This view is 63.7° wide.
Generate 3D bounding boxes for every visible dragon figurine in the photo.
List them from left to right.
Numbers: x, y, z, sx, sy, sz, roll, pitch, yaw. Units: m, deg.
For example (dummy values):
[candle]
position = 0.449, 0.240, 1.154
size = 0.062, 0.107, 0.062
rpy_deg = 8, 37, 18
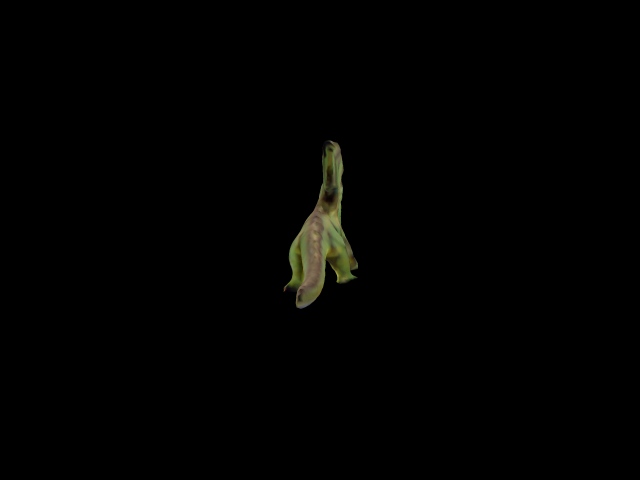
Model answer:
[dragon figurine]
position = 0.003, -0.043, 0.850
size = 0.122, 0.242, 0.412
rpy_deg = 0, 4, 4
